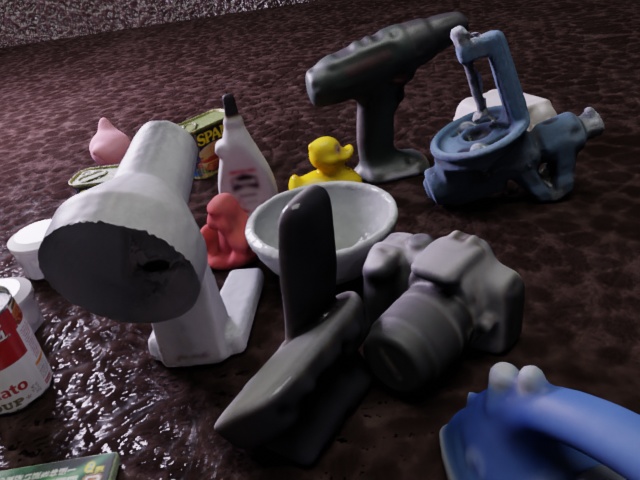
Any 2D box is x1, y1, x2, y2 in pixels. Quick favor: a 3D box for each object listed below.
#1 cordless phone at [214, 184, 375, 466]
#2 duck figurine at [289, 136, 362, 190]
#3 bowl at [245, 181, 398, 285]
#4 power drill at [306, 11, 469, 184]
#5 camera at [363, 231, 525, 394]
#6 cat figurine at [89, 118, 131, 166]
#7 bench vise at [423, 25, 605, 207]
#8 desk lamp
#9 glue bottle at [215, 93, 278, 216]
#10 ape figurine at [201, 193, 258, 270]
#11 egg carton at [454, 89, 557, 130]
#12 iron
[{"bbox_3d":[-0.026,0.061,0.437,0.093,0.185,0.148,9,36,28],"label":"cordless phone"},{"bbox_3d":[0.005,-0.099,0.790,0.105,0.086,0.077,-16,32,-11],"label":"duck figurine"},{"bbox_3d":[0.006,0.002,0.633,0.167,0.075,0.167,-7,31,4],"label":"bowl"},{"bbox_3d":[0.100,-0.193,0.800,0.229,0.209,0.075,-14,31,-7],"label":"power drill"},{"bbox_3d":[0.086,0.056,0.498,0.142,0.101,0.137,18,41,38],"label":"camera"},{"bbox_3d":[-0.311,-0.143,0.917,0.067,0.118,0.128,16,39,36],"label":"cat figurine"},{"bbox_3d":[0.224,-0.154,0.690,0.207,0.220,0.121,-15,31,-10],"label":"bench vise"},{"bbox_3d":[-0.136,0.015,0.516,0.117,0.214,0.203,-5,31,8],"label":"desk lamp"},{"bbox_3d":[-0.103,-0.105,0.744,0.078,0.173,0.037,-12,31,-4],"label":"glue bottle"},{"bbox_3d":[-0.108,-0.012,0.671,0.076,0.092,0.077,-24,34,-23],"label":"ape figurine"},{"bbox_3d":[0.277,-0.179,0.864,0.107,0.069,0.150,-21,33,-19],"label":"egg carton"},{"bbox_3d":[0.153,0.138,0.303,0.119,0.142,0.257,-26,35,-25],"label":"iron"}]
